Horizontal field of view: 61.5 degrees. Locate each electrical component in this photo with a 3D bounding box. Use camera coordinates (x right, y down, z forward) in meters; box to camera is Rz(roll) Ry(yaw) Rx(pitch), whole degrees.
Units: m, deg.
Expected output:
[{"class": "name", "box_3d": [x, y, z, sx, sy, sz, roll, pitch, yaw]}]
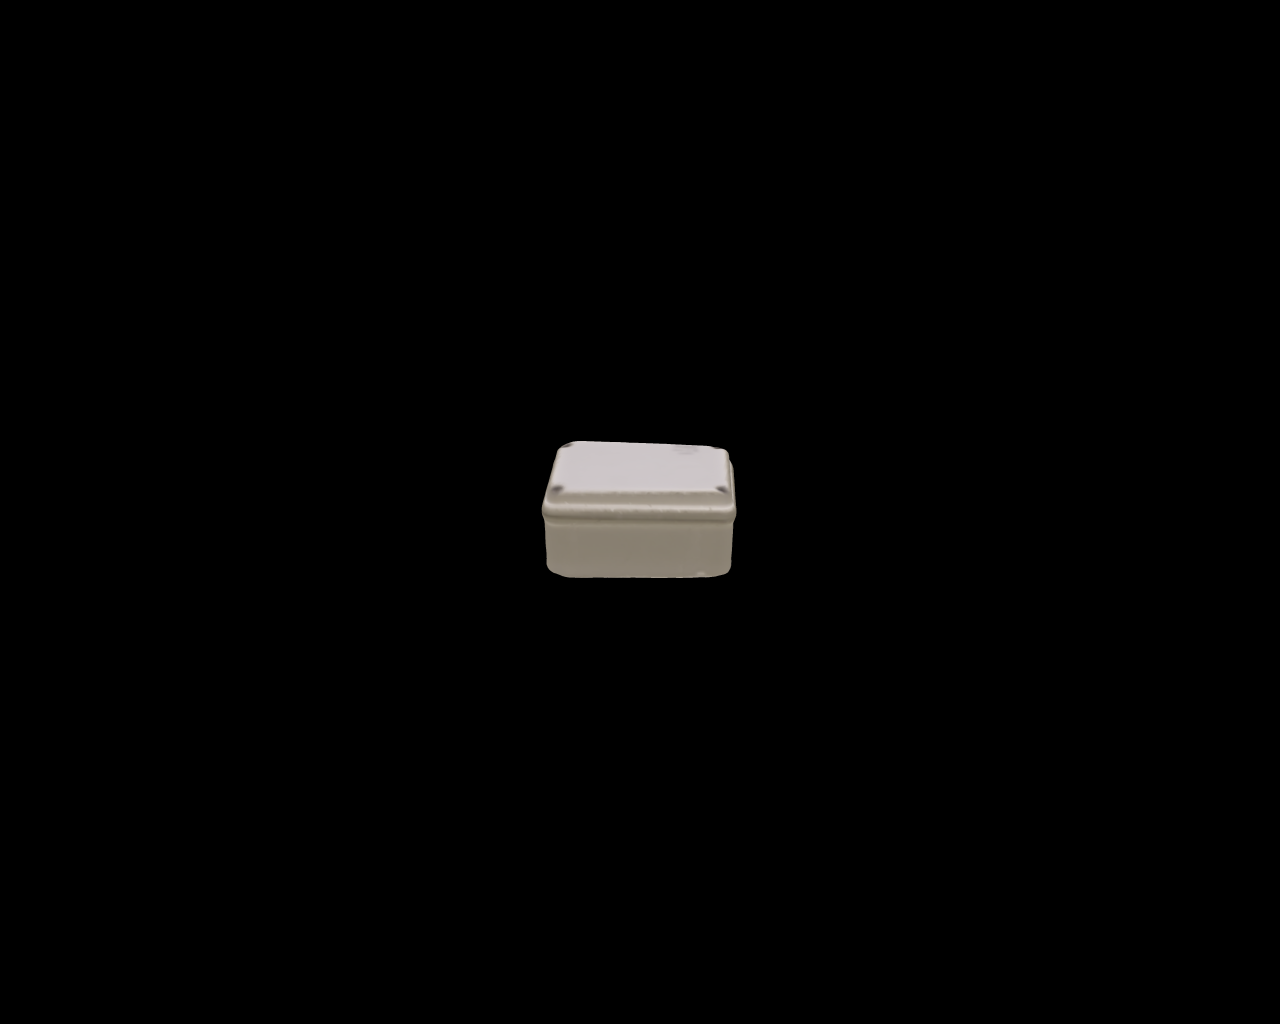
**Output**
[{"class": "electrical component", "box_3d": [0.001, -0.003, 0.650, 0.113, 0.057, 0.078, 1, 28, 2]}]
